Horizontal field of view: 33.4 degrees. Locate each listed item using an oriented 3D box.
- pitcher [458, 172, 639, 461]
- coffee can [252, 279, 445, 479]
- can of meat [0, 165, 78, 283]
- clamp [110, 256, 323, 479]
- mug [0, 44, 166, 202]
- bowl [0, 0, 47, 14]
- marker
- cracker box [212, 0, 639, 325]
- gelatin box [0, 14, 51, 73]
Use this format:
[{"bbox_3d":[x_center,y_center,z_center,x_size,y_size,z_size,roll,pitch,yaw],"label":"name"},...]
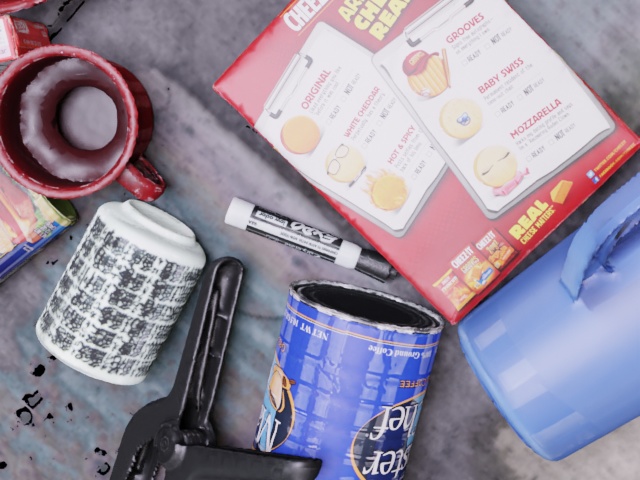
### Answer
[{"bbox_3d":[0.205,0.024,0.652,0.243,0.145,0.149,-36,95,10],"label":"pitcher"},{"bbox_3d":[0.014,0.107,0.689,0.103,0.103,0.140,14,99,1],"label":"coffee can"},{"bbox_3d":[-0.223,-0.025,0.706,0.084,0.057,0.102,-38,95,5],"label":"can of meat"},{"bbox_3d":[-0.087,0.123,0.700,0.210,0.036,0.164,-43,51,35],"label":"clamp"},{"bbox_3d":[-0.144,-0.069,0.682,0.117,0.081,0.093,40,98,-3],"label":"mug"},{"bbox_3d":[-0.191,-0.210,0.666,0.162,0.055,0.162,-1,83,7],"label":"bowl"},{"bbox_3d":[-0.005,0.001,0.717,0.121,0.020,0.020,21,99,0],"label":"marker"},{"bbox_3d":[0.067,-0.080,0.676,0.213,0.072,0.164,45,97,-3],"label":"cracker box"},{"bbox_3d":[-0.225,-0.120,0.683,0.089,0.073,0.030,-13,96,5],"label":"gelatin box"}]
